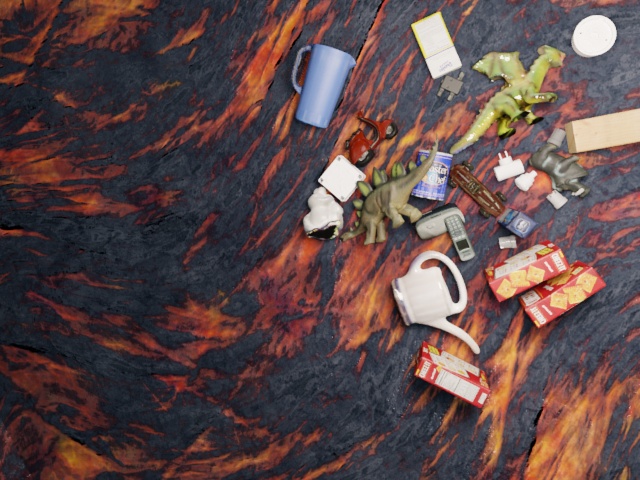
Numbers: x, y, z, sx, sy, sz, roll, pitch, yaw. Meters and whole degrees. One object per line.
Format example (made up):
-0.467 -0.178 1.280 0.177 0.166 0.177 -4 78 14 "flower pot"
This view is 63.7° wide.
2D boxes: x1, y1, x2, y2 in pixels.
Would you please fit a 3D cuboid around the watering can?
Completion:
0.351 0.210 1.595 0.223 0.104 0.347 -18 90 15 "watering can"

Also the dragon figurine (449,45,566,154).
0.534 -0.438 1.519 0.408 0.121 0.246 -23 73 12 "dragon figurine"

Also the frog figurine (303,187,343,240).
0.005 -0.084 1.669 0.136 0.121 0.163 -31 52 23 "frog figurine"
